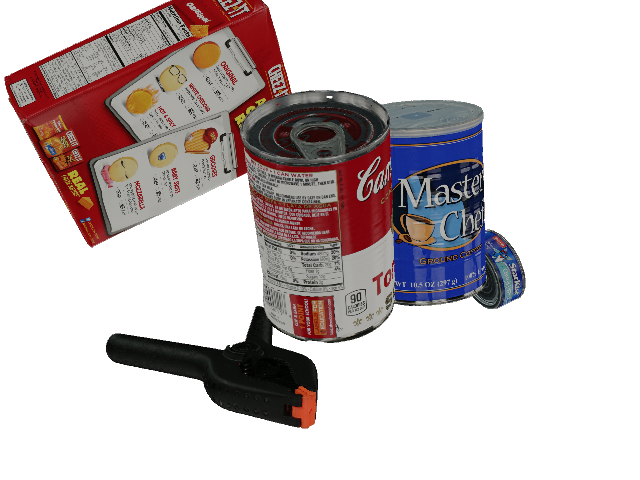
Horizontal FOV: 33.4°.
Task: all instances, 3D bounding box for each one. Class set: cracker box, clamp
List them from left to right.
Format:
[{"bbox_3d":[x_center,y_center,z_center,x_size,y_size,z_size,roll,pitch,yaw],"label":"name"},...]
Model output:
[{"bbox_3d":[-0.134,-0.109,0.902,0.213,0.072,0.164,-27,-38,-9],"label":"cracker box"},{"bbox_3d":[-0.060,0.103,0.905,0.164,0.036,0.210,-14,22,-40],"label":"clamp"}]

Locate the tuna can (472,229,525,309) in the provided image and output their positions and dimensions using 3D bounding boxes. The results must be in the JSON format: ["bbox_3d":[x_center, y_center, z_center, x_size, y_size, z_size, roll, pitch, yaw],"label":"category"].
[{"bbox_3d":[0.190,0.033,1.200,0.033,0.086,0.086,-24,9,-20],"label":"tuna can"}]

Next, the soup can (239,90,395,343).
[{"bbox_3d":[0.001,-0.010,0.505,0.068,0.102,0.068,-3,33,2],"label":"soup can"}]

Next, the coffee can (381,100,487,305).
[{"bbox_3d":[0.079,-0.032,0.844,0.103,0.140,0.103,-4,19,1],"label":"coffee can"}]
